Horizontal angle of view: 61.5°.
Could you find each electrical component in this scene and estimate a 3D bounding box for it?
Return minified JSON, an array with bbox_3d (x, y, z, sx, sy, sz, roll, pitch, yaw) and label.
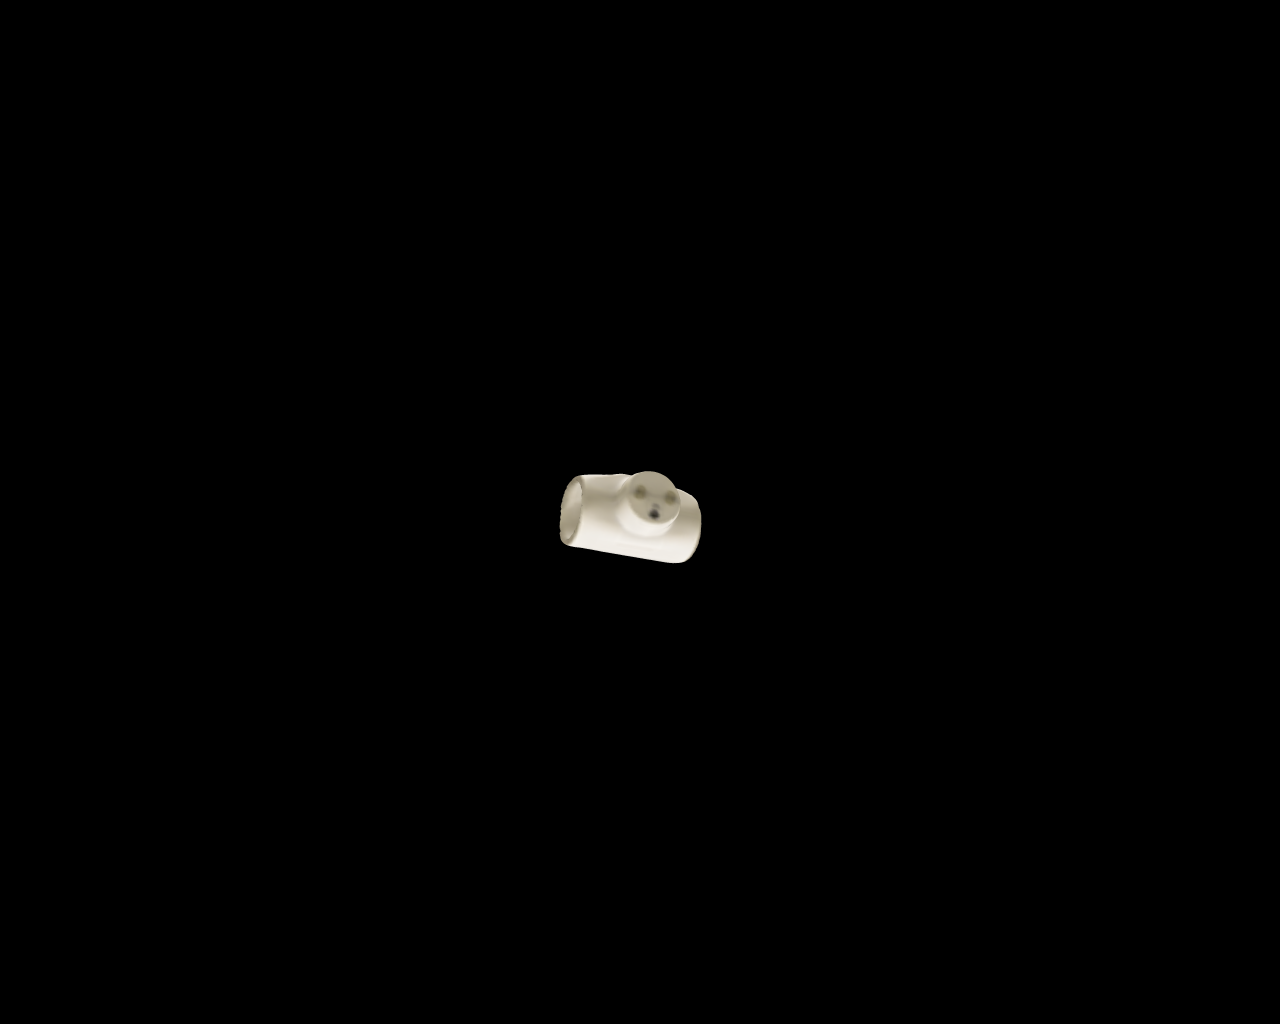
[{"bbox_3d":[0.001,-0.003,0.650,0.077,0.043,0.079,10,-28,-20],"label":"electrical component"}]
